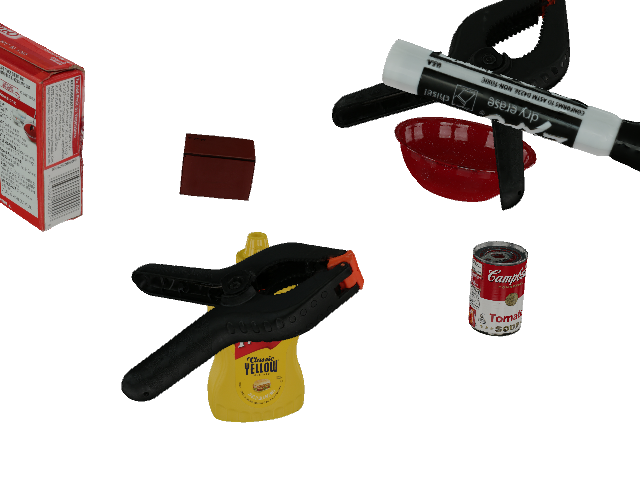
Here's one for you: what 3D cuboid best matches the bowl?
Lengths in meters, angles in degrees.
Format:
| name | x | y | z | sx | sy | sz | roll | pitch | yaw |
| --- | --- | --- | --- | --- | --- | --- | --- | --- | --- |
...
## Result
| name | x | y | z | sx | sy | sz | roll | pitch | yaw |
| --- | --- | --- | --- | --- | --- | --- | --- | --- | --- |
| bowl | 0.158 | -0.087 | 1.208 | 0.162 | 0.055 | 0.162 | 8 | 26 | -4 |

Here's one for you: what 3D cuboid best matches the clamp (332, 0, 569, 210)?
| name | x | y | z | sx | sy | sz | roll | pitch | yaw |
| --- | --- | --- | --- | --- | --- | --- | --- | --- | --- |
| clamp | 0.135 | -0.119 | 0.821 | 0.165 | 0.209 | 0.036 | 37 | -22 | 28 |

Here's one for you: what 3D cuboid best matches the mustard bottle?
| name | x | y | z | sx | sy | sz | roll | pitch | yaw |
| --- | --- | --- | --- | --- | --- | --- | --- | --- | --- |
| mustard bottle | -0.063 | 0.083 | 1.050 | 0.096 | 0.192 | 0.058 | -4 | 22 | -13 |

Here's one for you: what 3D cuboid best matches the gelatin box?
| name | x | y | z | sx | sy | sz | roll | pitch | yaw |
| --- | --- | --- | --- | --- | --- | --- | --- | --- | --- |
| gelatin box | -0.156 | -0.060 | 0.552 | 0.073 | 0.089 | 0.030 | 29 | 38 | 29 |

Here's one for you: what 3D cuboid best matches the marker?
| name | x | y | z | sx | sy | sz | roll | pitch | yaw |
| --- | --- | --- | --- | --- | --- | --- | --- | --- | --- |
| marker | 0.083 | -0.050 | 0.412 | 0.121 | 0.020 | 0.020 | 21 | 5 | 13 |

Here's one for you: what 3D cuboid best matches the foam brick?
| name | x | y | z | sx | sy | sz | roll | pitch | yaw |
| --- | --- | --- | --- | --- | --- | --- | --- | --- | --- |
| foam brick | -0.112 | -0.081 | 1.166 | 0.078 | 0.051 | 0.053 | 5 | 29 | -6 |

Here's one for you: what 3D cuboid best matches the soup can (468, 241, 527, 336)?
| name | x | y | z | sx | sy | sz | roll | pitch | yaw |
| --- | --- | --- | --- | --- | --- | --- | --- | --- | --- |
| soup can | 0.222 | 0.061 | 1.343 | 0.068 | 0.102 | 0.068 | 0 | 23 | 0 |

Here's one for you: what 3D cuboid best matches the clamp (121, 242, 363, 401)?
| name | x | y | z | sx | sy | sz | roll | pitch | yaw |
| --- | --- | --- | --- | --- | --- | --- | --- | --- | --- |
| clamp | -0.057 | 0.049 | 0.711 | 0.172 | 0.120 | 0.039 | -12 | -44 | 17 |
